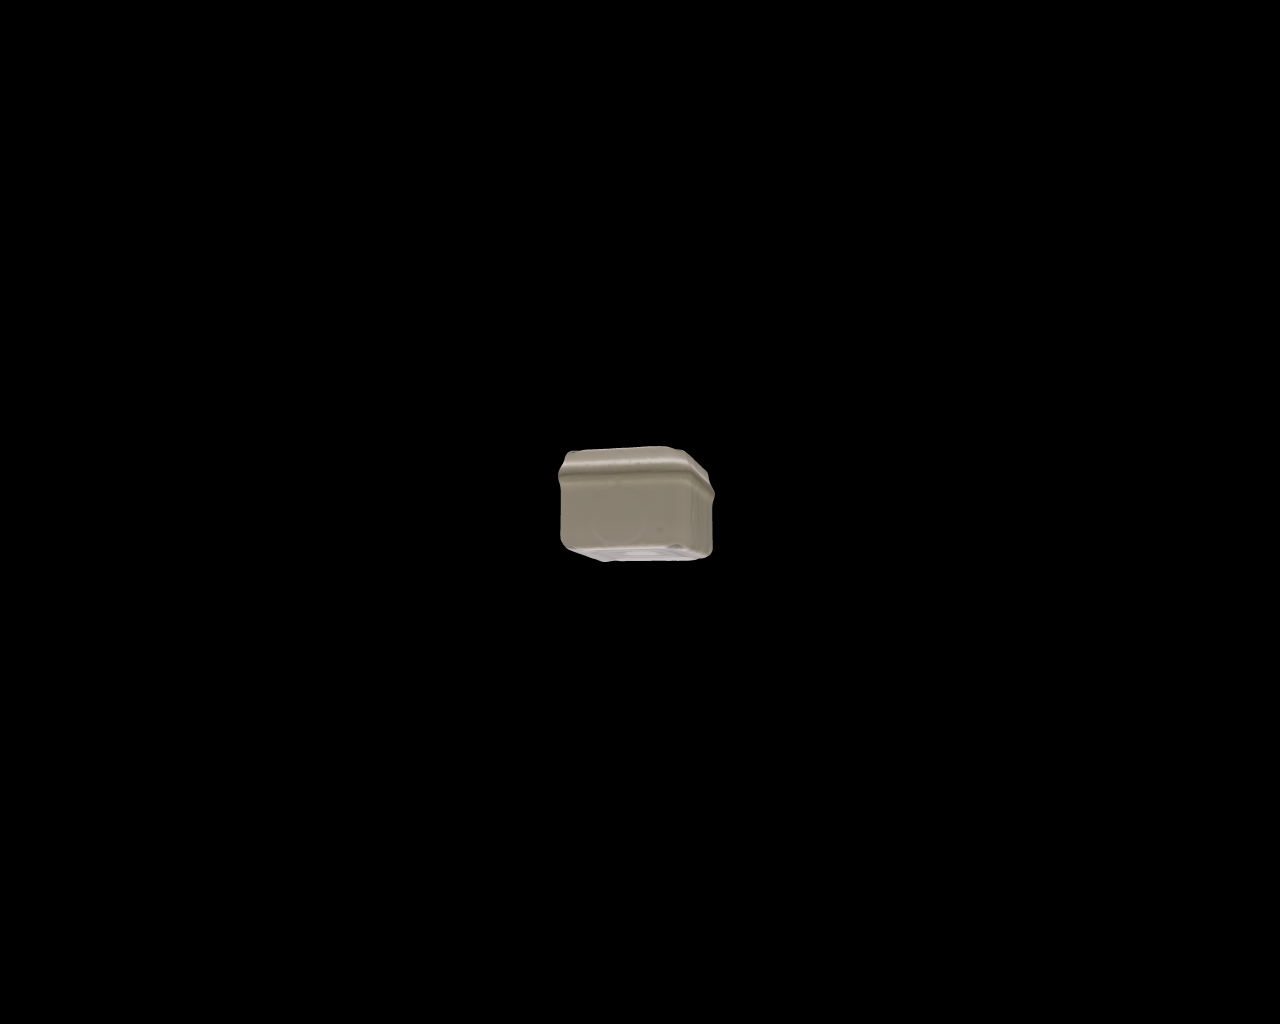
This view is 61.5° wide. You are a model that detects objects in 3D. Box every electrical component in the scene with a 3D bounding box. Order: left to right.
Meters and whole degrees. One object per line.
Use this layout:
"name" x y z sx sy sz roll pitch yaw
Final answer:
"electrical component" 0.001 -0.003 0.650 0.078 0.057 0.113 -1 -7 11
